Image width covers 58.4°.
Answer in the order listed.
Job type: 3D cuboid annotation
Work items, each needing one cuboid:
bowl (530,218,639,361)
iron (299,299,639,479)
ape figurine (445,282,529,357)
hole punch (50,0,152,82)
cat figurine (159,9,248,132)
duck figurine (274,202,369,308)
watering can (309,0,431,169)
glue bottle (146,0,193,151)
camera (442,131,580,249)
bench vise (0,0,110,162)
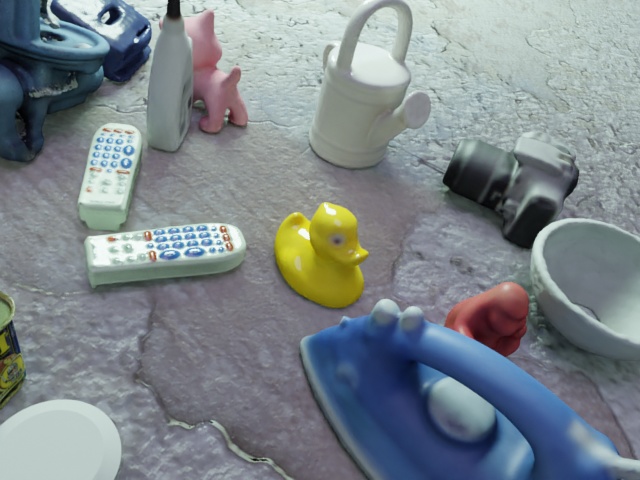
[{"bbox_3d":[0.279,0.059,0.572,0.167,0.075,0.167,9,44,-9],"label":"bowl"},{"bbox_3d":[0.093,0.117,0.407,0.257,0.141,0.119,36,47,19],"label":"iron"},{"bbox_3d":[0.151,0.074,0.505,0.078,0.092,0.076,2,46,-15],"label":"ape figurine"},{"bbox_3d":[-0.268,-0.266,0.716,0.101,0.091,0.108,15,44,-2],"label":"hole punch"},{"bbox_3d":[-0.136,-0.210,0.682,0.067,0.118,0.127,-29,60,-37],"label":"cat figurine"},{"bbox_3d":[0.005,0.002,0.536,0.078,0.086,0.104,-25,58,-35],"label":"duck figurine"},{"bbox_3d":[0.060,-0.183,0.660,0.172,0.194,0.101,34,46,17],"label":"watering can"},{"bbox_3d":[-0.156,-0.183,0.608,0.037,0.173,0.078,13,44,-4],"label":"glue bottle"},{"bbox_3d":[0.226,-0.084,0.680,0.136,0.101,0.143,25,44,8],"label":"camera"},{"bbox_3d":[-0.276,-0.196,0.550,0.121,0.220,0.207,8,44,-9],"label":"bench vise"}]
